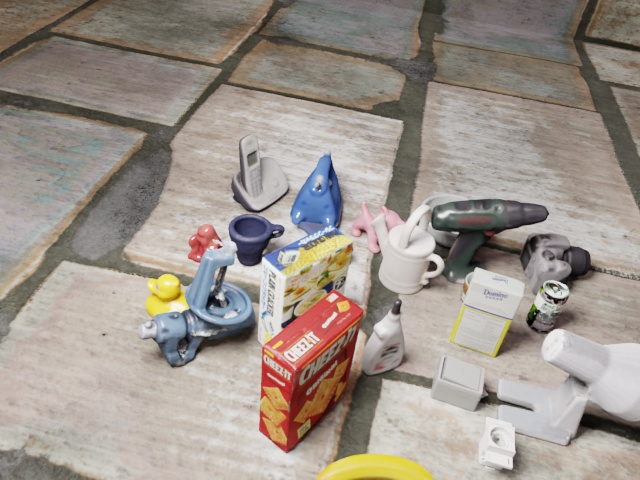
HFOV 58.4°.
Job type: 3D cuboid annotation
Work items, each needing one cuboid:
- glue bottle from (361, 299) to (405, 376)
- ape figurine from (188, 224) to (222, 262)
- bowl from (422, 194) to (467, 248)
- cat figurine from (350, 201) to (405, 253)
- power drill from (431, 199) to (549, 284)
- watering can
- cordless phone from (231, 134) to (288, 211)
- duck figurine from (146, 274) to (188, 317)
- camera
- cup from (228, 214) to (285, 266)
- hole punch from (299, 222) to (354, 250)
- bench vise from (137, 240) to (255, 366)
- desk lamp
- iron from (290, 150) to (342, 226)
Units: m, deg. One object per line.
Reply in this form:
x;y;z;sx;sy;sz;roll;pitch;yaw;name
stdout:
0.120;0.166;1.003;0.078;0.173;0.037;-15;45;-26;glue bottle
-0.237;0.004;1.196;0.076;0.092;0.077;-12;44;-23;ape figurine
0.311;-0.033;1.351;0.167;0.075;0.167;5;40;-4;bowl
0.134;-0.039;1.293;0.067;0.118;0.127;-23;49;-32;cat figurine
0.341;-0.002;1.215;0.229;0.208;0.075;7;40;-2;power drill
0.179;0.008;1.185;0.172;0.194;0.101;17;41;11;watering can
-0.140;-0.173;1.351;0.094;0.185;0.148;27;43;21;cordless phone
-0.278;0.104;1.074;0.104;0.086;0.077;15;40;8;duck figurine
0.533;0.047;1.275;0.137;0.101;0.143;6;40;-2;camera
-0.135;0.005;1.211;0.118;0.095;0.091;-4;41;-15;cup
0.011;0.004;1.241;0.101;0.091;0.108;-23;49;-32;hole punch
-0.198;0.111;0.975;0.121;0.220;0.208;31;45;25;bench vise
0.420;0.240;0.937;0.203;0.213;0.118;13;40;5;desk lamp
0.003;-0.139;1.371;0.118;0.141;0.258;10;40;2;iron
